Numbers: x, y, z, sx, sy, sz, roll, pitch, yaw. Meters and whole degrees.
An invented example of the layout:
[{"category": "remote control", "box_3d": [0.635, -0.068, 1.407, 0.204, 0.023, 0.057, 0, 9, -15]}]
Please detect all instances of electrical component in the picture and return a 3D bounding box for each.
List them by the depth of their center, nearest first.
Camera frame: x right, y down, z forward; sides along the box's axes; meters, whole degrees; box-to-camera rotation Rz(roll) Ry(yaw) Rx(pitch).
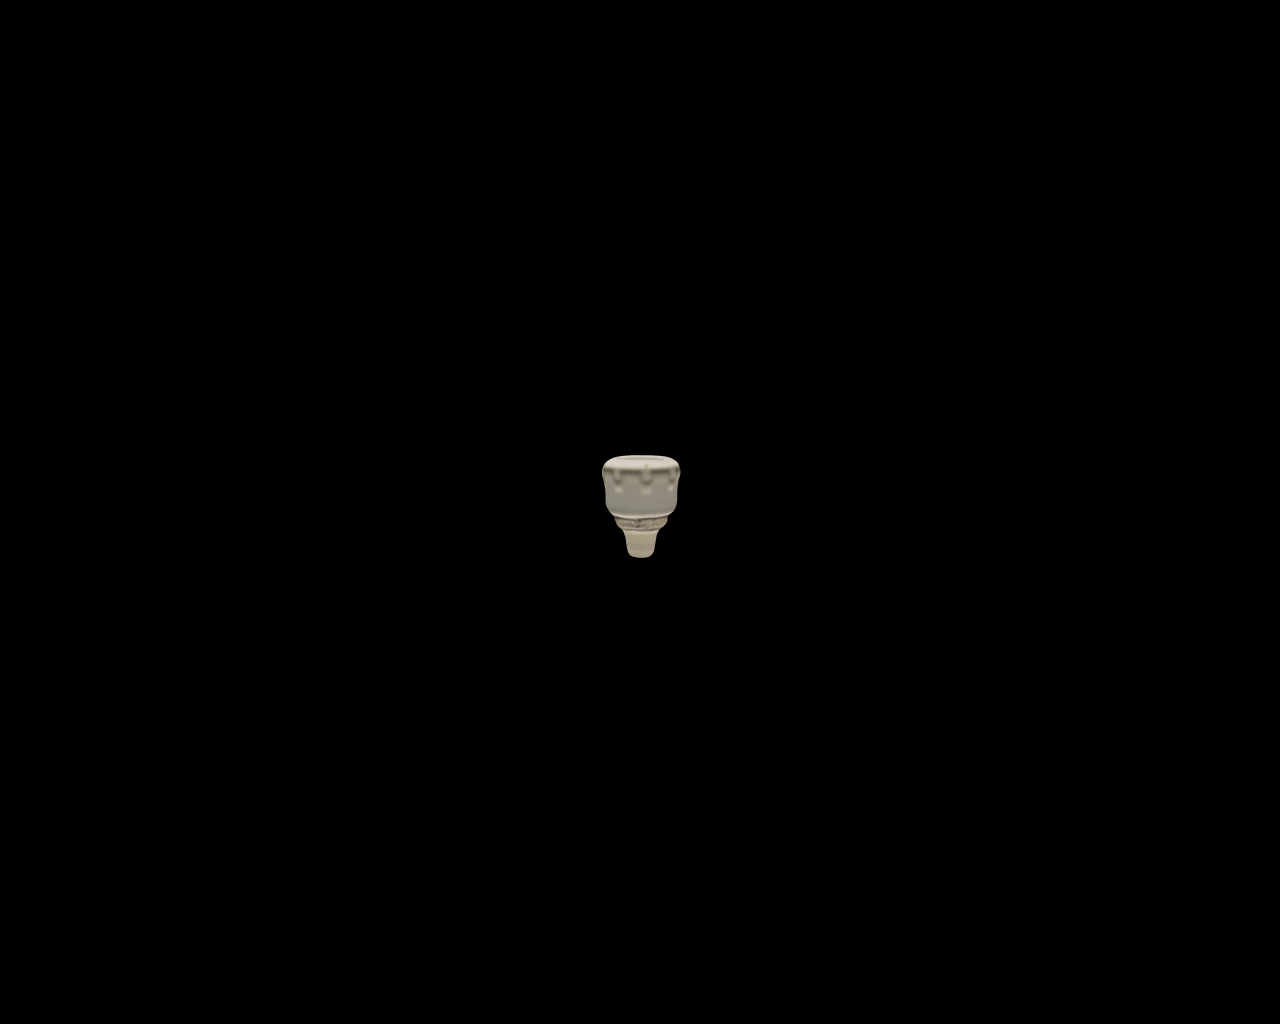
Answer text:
[{"category": "electrical component", "box_3d": [0.001, -0.003, 0.650, 0.048, 0.062, 0.048, 0, 8, 0]}]
